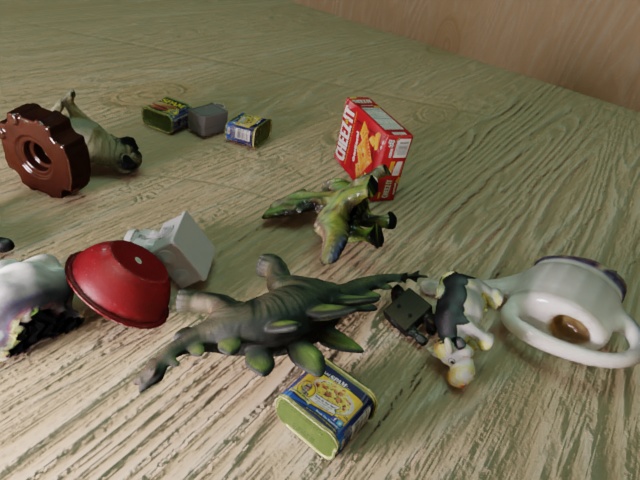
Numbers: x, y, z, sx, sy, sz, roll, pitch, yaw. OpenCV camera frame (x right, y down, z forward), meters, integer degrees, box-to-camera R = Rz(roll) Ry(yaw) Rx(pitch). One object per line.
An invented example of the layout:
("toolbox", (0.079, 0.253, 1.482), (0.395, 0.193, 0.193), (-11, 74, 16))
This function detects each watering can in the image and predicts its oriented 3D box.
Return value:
("watering can", (0.367, 0.095, 0.872), (0.350, 0.102, 0.228), (23, 37, 31))

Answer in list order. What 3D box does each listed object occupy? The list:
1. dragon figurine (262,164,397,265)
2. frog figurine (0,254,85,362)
("dragon figurine", (0.003, -0.049, 0.974), (0.242, 0.121, 0.416), (-4, 19, 29))
("frog figurine", (-0.413, 0.065, 0.688), (0.139, 0.161, 0.120), (-39, -23, -27))
